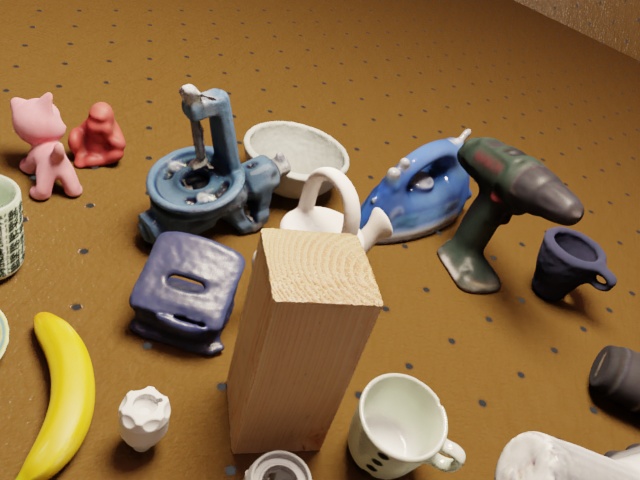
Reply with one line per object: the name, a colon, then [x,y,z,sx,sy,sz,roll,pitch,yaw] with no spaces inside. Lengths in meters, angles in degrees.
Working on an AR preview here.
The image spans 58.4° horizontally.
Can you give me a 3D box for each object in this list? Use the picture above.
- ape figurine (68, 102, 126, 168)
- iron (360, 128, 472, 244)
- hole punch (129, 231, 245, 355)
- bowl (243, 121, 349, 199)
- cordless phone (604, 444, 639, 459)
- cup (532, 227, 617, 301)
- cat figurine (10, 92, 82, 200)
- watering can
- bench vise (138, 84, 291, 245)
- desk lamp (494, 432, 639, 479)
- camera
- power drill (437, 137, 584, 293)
ape figurine: [-0.317,-0.154,0.822,0.078,0.092,0.076,18,37,1]
iron: [0.147,-0.089,0.883,0.118,0.141,0.259,39,42,26]
hole punch: [-0.142,0.057,0.625,0.108,0.091,0.101,17,37,-1]
bowl: [-0.042,-0.114,0.895,0.167,0.075,0.167,11,37,-8]
cordless phone: [0.333,0.218,0.532,0.148,0.185,0.094,-5,42,-27]
cup: [0.361,0.051,0.831,0.092,0.095,0.117,-15,48,-36]
cat figurine: [-0.363,-0.134,0.756,0.067,0.118,0.127,-15,48,-36]
watering can: [0.005,0.001,0.669,0.100,0.194,0.173,34,40,21]
bench vise: [-0.130,-0.104,0.727,0.121,0.220,0.208,31,39,18]
desk lamp: [0.182,0.231,0.432,0.203,0.213,0.118,13,37,-5]
camera: [0.412,0.167,0.699,0.136,0.101,0.143,25,38,10]
power drill: [0.247,-0.031,0.794,0.076,0.208,0.229,-1,40,-22]
